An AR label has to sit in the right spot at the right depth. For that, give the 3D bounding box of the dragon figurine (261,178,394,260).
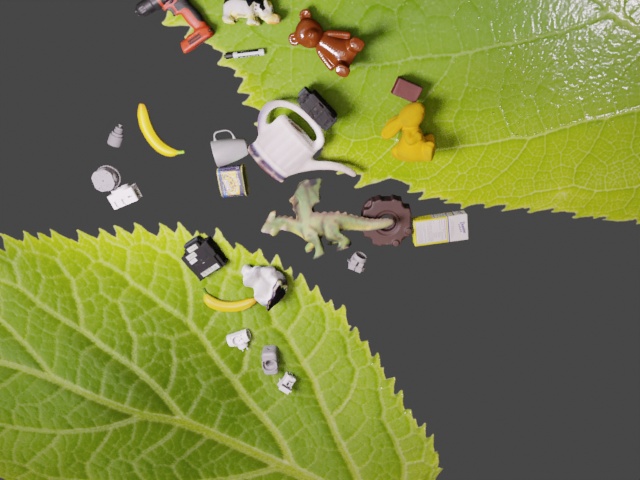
[{"bbox_3d":[0.005,-0.083,1.643,0.408,0.124,0.241,-22,100,15],"label":"dragon figurine"}]

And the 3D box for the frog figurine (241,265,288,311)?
[{"bbox_3d":[-0.194,0.147,1.754,0.161,0.124,0.134,31,124,28],"label":"frog figurine"}]

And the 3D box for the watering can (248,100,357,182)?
[{"bbox_3d":[-0.069,-0.263,1.578,0.222,0.106,0.345,-41,104,16],"label":"watering can"}]
